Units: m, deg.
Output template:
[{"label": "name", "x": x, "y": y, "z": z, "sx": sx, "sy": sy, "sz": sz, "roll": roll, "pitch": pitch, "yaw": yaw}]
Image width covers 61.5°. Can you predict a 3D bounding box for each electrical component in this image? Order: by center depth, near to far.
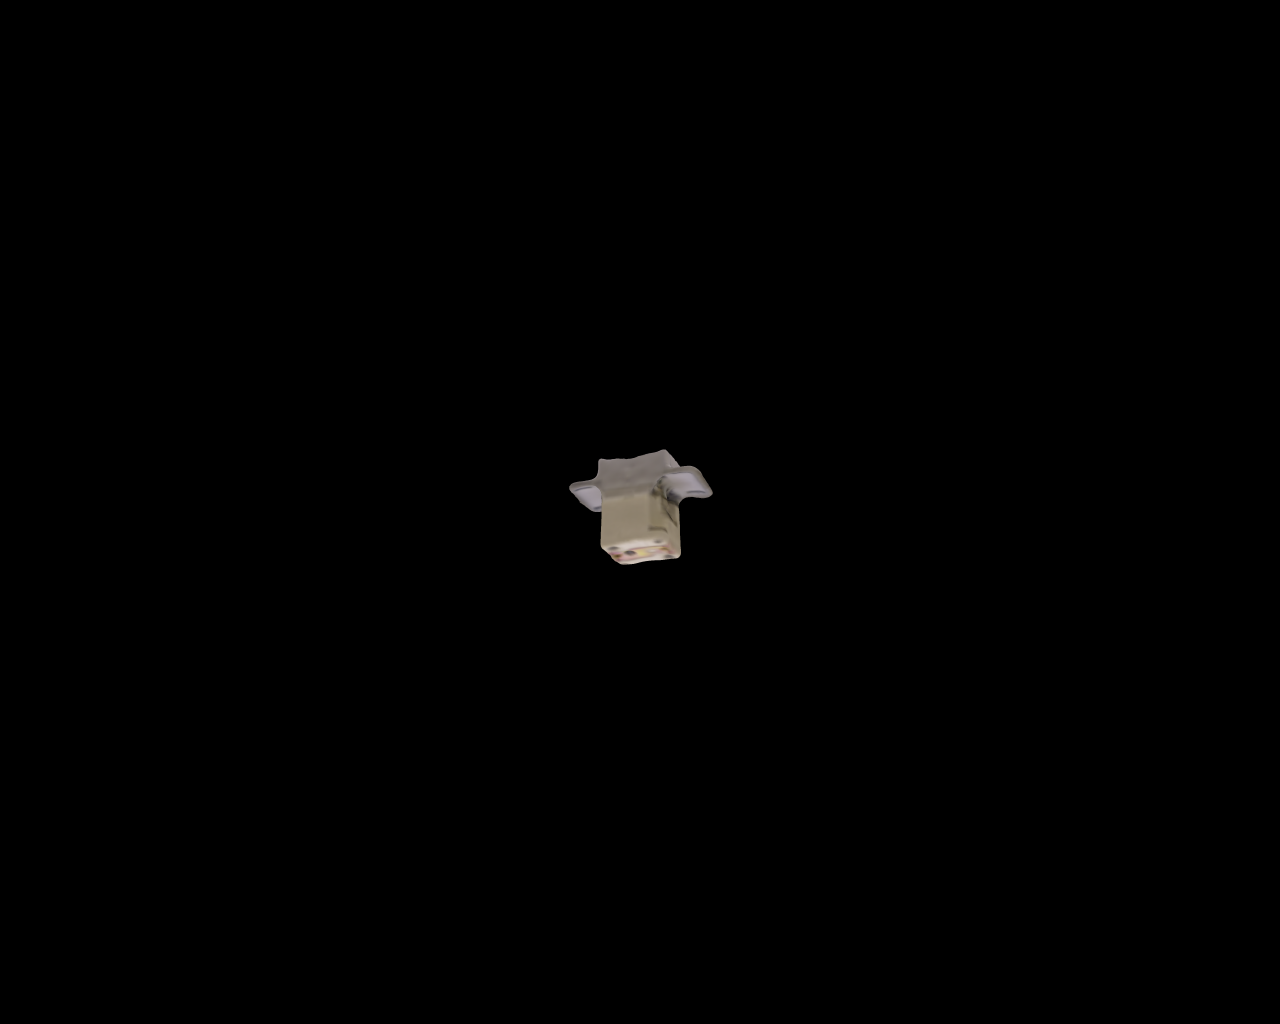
[{"label": "electrical component", "x": 0.001, "y": -0.003, "z": 0.650, "sx": 0.081, "sy": 0.064, "sz": 0.042, "roll": -8, "pitch": -24, "yaw": 18}]
